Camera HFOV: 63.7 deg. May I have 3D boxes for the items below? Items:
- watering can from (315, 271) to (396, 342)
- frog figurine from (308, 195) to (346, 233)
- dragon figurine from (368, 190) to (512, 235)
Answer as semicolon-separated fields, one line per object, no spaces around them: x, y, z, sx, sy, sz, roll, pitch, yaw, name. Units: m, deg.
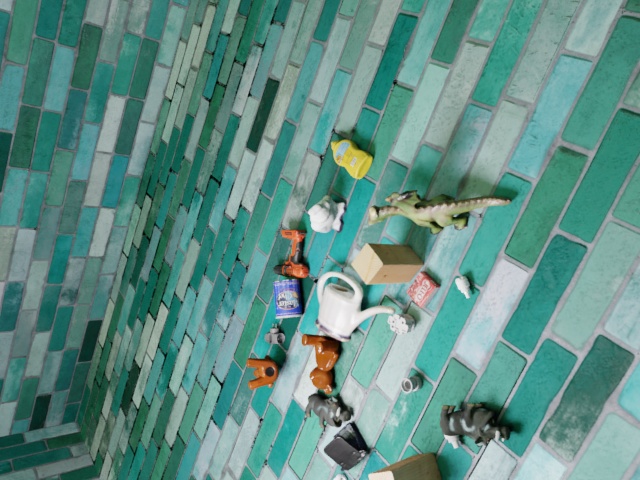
0.098;0.244;1.750;0.351;0.104;0.222;28;108;44;watering can
0.006;-0.093;1.838;0.124;0.159;0.135;44;117;39;frog figurine
0.307;-0.096;1.479;0.407;0.242;0.123;-15;72;46;dragon figurine
